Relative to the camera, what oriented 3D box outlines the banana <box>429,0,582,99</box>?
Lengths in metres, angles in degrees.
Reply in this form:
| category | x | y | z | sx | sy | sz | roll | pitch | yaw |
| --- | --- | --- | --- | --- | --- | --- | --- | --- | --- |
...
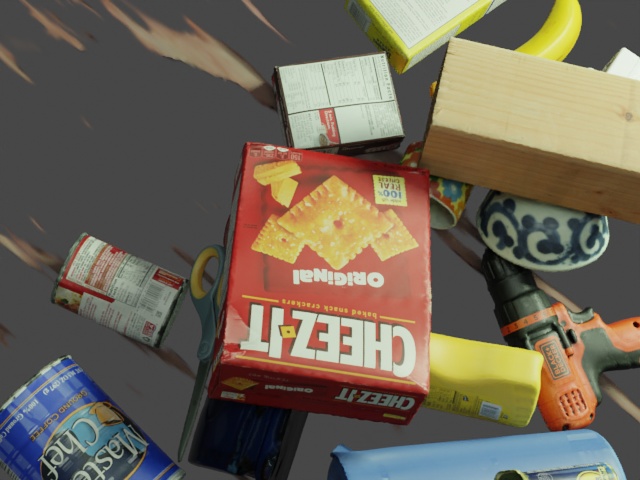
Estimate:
| category | x | y | z | sx | sy | sz | roll | pitch | yaw |
| --- | --- | --- | --- | --- | --- | --- | --- | --- | --- |
| banana | 0.197 | -0.183 | 1.054 | 0.197 | 0.037 | 0.070 | -42 | 65 | -16 |

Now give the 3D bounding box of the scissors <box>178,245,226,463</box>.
| category | x | y | z | sx | sy | sz | roll | pitch | yaw |
| --- | --- | --- | --- | --- | --- | --- | --- | --- | --- |
| scissors | -0.105 | 0.085 | 0.934 | 0.016 | 0.096 | 0.202 | 28 | 84 | -40 |

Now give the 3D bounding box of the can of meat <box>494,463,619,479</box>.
| category | x | y | z | sx | sy | sz | roll | pitch | yaw |
| --- | --- | --- | --- | --- | --- | --- | --- | --- | --- |
| can of meat | 0.187 | 0.223 | 0.815 | 0.083 | 0.058 | 0.102 | -2 | 75 | -18 |

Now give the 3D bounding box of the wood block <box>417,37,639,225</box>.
| category | x | y | z | sx | sy | sz | roll | pitch | yaw |
| --- | --- | --- | --- | --- | --- | --- | --- | --- | --- |
| wood block | 0.195 | -0.090 | 0.901 | 0.206 | 0.090 | 0.090 | 14 | 68 | 3 |

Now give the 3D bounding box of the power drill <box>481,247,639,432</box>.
| category | x | y | z | sx | sy | sz | roll | pitch | yaw |
| --- | --- | --- | --- | --- | --- | --- | --- | --- | --- |
| power drill | 0.257 | 0.066 | 0.987 | 0.187 | 0.057 | 0.184 | -20 | 81 | -9 |

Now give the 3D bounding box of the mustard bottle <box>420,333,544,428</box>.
| category | x | y | z | sx | sy | sz | roll | pitch | yaw |
| --- | --- | --- | --- | --- | --- | --- | --- | --- | --- |
| mustard bottle | 0.091 | 0.113 | 0.928 | 0.191 | 0.096 | 0.058 | 10 | 63 | 7 |

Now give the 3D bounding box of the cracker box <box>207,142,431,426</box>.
| category | x | y | z | sx | sy | sz | roll | pitch | yaw |
| --- | --- | --- | --- | --- | --- | --- | --- | --- | --- |
| cracker box | 0.004 | 0.030 | 0.866 | 0.164 | 0.072 | 0.213 | 9 | 56 | -8 |

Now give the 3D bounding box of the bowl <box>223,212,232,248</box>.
| category | x | y | z | sx | sy | sz | roll | pitch | yaw |
| --- | --- | --- | --- | --- | --- | --- | --- | --- | --- |
| bowl | -0.006 | 0.001 | 0.969 | 0.162 | 0.055 | 0.162 | 2 | 75 | -6 |

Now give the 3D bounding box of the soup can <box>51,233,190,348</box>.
| category | x | y | z | sx | sy | sz | roll | pitch | yaw |
| --- | --- | --- | --- | --- | --- | --- | --- | --- | --- |
| soup can | -0.173 | 0.045 | 0.931 | 0.102 | 0.068 | 0.068 | 24 | 74 | -1 |

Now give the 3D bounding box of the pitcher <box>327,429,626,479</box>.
| category | x | y | z | sx | sy | sz | roll | pitch | yaw |
| --- | --- | --- | --- | --- | --- | --- | --- | --- | --- |
| pitcher | 0.131 | 0.236 | 0.887 | 0.242 | 0.145 | 0.149 | -6 | 87 | -12 |

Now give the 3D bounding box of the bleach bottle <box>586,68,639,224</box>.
| category | x | y | z | sx | sy | sz | roll | pitch | yaw |
| --- | --- | --- | --- | --- | --- | --- | --- | --- | --- |
| bleach bottle | 0.326 | -0.052 | 0.999 | 0.251 | 0.103 | 0.068 | 33 | 55 | 3 |

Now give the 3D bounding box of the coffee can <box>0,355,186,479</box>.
| category | x | y | z | sx | sy | sz | roll | pitch | yaw |
| --- | --- | --- | --- | --- | --- | --- | --- | --- | --- |
| coffee can | -0.195 | 0.179 | 0.876 | 0.140 | 0.103 | 0.102 | 44 | 75 | 5 |

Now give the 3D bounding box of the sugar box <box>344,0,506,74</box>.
| category | x | y | z | sx | sy | sz | roll | pitch | yaw |
| --- | --- | --- | --- | --- | --- | --- | --- | --- | --- |
| sugar box | 0.120 | -0.250 | 1.055 | 0.176 | 0.048 | 0.093 | -35 | 82 | -18 |

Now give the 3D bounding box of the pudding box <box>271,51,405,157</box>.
| category | x | y | z | sx | sy | sz | roll | pitch | yaw |
| --- | --- | --- | --- | --- | --- | --- | --- | --- | --- |
| pudding box | 0.017 | -0.126 | 1.014 | 0.113 | 0.039 | 0.090 | -8 | 76 | -11 |
